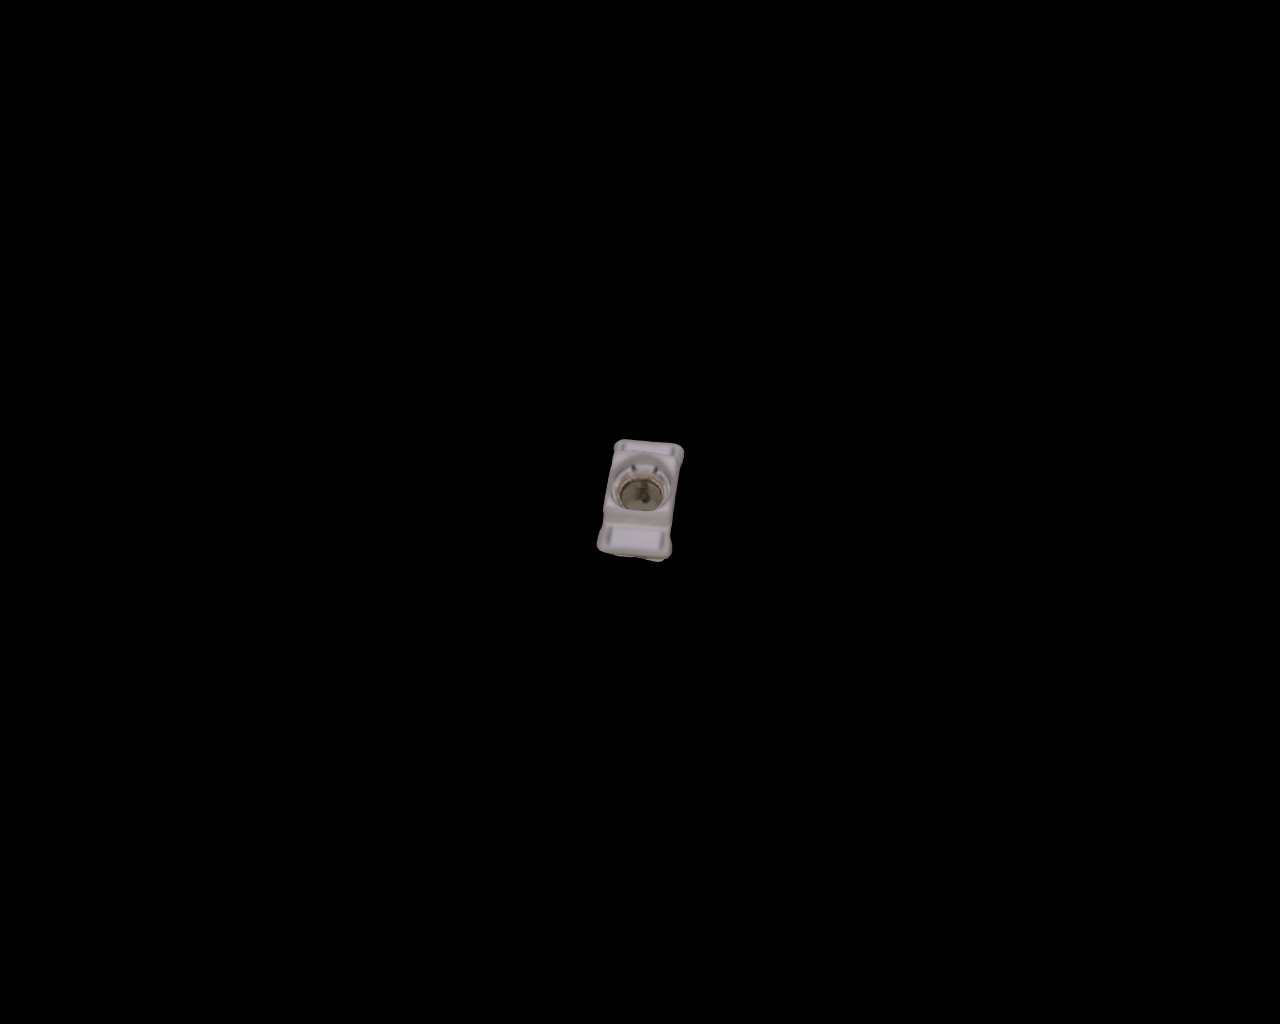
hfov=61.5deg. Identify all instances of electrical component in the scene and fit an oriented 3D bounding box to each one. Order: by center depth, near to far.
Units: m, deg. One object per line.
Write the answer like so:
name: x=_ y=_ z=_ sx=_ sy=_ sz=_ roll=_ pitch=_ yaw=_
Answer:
electrical component: x=0.001 y=-0.003 z=0.650 sx=0.042 sy=0.081 sz=0.063 roll=7 pitch=-32 yaw=5
